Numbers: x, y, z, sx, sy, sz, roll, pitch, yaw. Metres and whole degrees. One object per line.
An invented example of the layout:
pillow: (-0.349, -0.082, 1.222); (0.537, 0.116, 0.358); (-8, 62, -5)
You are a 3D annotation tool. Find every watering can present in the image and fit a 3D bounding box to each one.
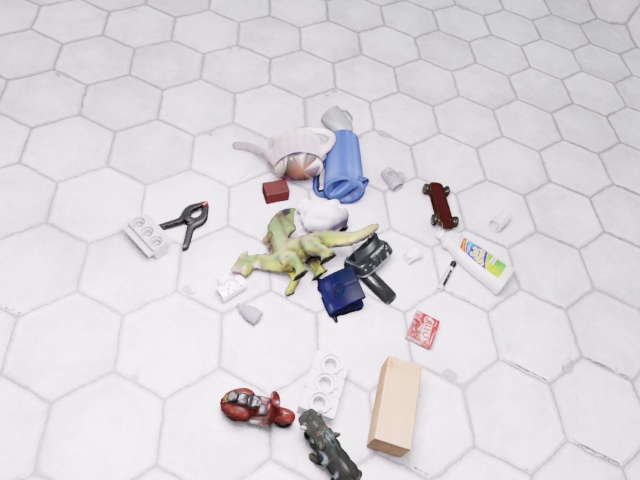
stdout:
watering can: (-0.116, -0.280, 1.663); (0.347, 0.101, 0.230); (-10, 44, 3)

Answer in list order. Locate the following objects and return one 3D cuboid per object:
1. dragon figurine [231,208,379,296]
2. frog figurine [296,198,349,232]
dragon figurine: (-0.060, -0.001, 1.460); (0.412, 0.120, 0.246); (-33, 63, -7)
frog figurine: (0.005, -0.079, 1.561); (0.138, 0.121, 0.160); (-38, 80, -9)
